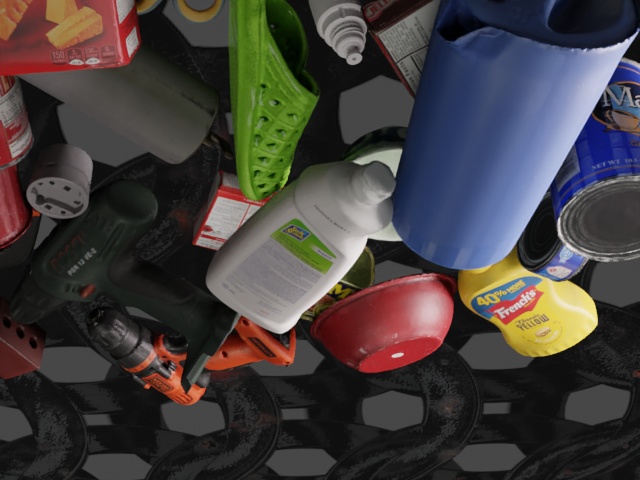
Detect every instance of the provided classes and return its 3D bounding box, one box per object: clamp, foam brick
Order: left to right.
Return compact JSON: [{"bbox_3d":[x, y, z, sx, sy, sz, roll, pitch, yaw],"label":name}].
[{"bbox_3d":[-0.358,0.001,1.052,0.210,0.036,0.164,-31,129,30],"label":"clamp"},{"bbox_3d":[-0.347,0.108,1.167,0.051,0.053,0.078,-18,137,21],"label":"foam brick"}]

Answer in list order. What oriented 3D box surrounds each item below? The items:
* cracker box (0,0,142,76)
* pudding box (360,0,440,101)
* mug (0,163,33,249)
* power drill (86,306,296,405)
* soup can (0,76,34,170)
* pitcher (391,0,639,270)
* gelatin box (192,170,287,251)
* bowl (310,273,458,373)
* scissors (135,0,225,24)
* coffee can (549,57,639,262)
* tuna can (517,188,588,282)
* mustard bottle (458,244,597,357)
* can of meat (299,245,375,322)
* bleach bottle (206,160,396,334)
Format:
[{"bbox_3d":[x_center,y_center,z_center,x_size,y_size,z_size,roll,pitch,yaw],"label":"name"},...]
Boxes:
[{"bbox_3d":[-0.219,-0.218,0.712,0.164,0.072,0.214,-3,119,3],"label":"cracker box"},{"bbox_3d":[0.099,-0.168,0.813,0.113,0.039,0.090,-30,142,10],"label":"pudding box"},{"bbox_3d":[-0.311,-0.040,0.946,0.093,0.117,0.081,7,135,4],"label":"mug"},{"bbox_3d":[-0.135,0.107,1.161,0.188,0.057,0.184,-18,140,25],"label":"power drill"},{"bbox_3d":[-0.282,-0.116,0.888,0.068,0.068,0.102,1,140,0],"label":"soup can"},{"bbox_3d":[0.137,-0.095,0.787,0.149,0.145,0.243,15,137,-1],"label":"pitcher"},{"bbox_3d":[-0.076,-0.023,1.025,0.073,0.030,0.089,13,139,-16],"label":"gelatin box"},{"bbox_3d":[0.074,0.093,1.095,0.162,0.055,0.162,-15,157,-7],"label":"bowl"},{"bbox_3d":[-0.083,-0.230,0.790,0.096,0.016,0.202,25,134,-28],"label":"scissors"},{"bbox_3d":[0.237,-0.068,0.879,0.103,0.140,0.103,0,140,0],"label":"coffee can"},{"bbox_3d":[0.221,-0.006,0.996,0.033,0.086,0.086,20,136,-18],"label":"tuna can"},{"bbox_3d":[0.196,0.048,1.082,0.096,0.058,0.191,-26,133,30],"label":"mustard bottle"},{"bbox_3d":[-0.010,0.034,1.071,0.102,0.057,0.084,22,138,-23],"label":"can of meat"},{"bbox_3d":[-0.006,0.001,0.898,0.102,0.068,0.251,32,148,-14],"label":"bleach bottle"}]
